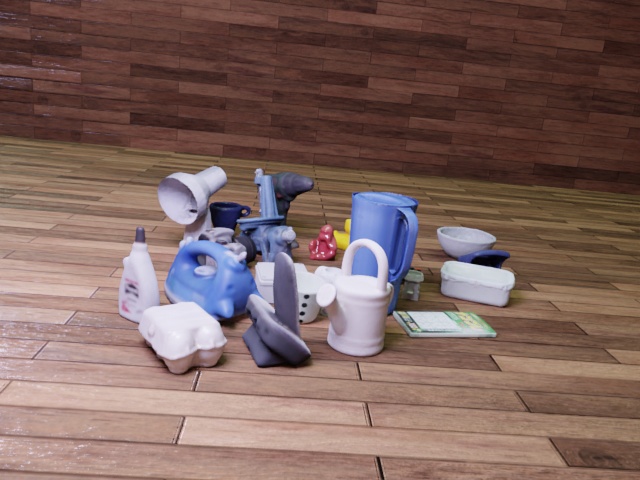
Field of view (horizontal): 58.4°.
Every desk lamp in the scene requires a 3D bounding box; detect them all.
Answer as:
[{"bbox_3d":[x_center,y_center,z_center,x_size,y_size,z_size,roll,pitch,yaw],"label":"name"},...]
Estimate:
[{"bbox_3d":[-0.298,-0.072,1.420,0.117,0.213,0.204,13,17,24],"label":"desk lamp"}]

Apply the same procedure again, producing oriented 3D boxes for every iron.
[{"bbox_3d":[-0.221,0.061,1.102,0.257,0.141,0.119,18,20,38],"label":"iron"}]

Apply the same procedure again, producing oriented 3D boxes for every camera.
[{"bbox_3d":[-0.205,0.025,1.317,0.137,0.101,0.142,-9,21,-43],"label":"camera"}]

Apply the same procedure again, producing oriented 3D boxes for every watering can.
[{"bbox_3d":[0.068,0.096,0.988,0.100,0.194,0.173,12,17,22],"label":"watering can"}]

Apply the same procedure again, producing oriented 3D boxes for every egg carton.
[{"bbox_3d":[-0.222,0.151,0.913,0.107,0.069,0.149,-6,19,-37],"label":"egg carton"}]

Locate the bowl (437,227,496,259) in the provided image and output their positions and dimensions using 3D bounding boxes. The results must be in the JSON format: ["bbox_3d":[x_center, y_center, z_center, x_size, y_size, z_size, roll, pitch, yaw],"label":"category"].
[{"bbox_3d":[0.412,0.017,1.631,0.167,0.075,0.167,6,15,-1],"label":"bowl"}]

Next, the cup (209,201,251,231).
[{"bbox_3d":[-0.251,-0.053,1.595,0.118,0.095,0.091,-2,17,-27],"label":"cup"}]

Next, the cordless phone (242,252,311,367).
[{"bbox_3d":[-0.068,0.100,0.939,0.094,0.185,0.147,-2,17,-27],"label":"cordless phone"}]

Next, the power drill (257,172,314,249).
[{"bbox_3d":[-0.096,-0.086,1.559,0.076,0.208,0.228,-6,20,-37],"label":"power drill"}]

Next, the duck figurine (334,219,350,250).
[{"bbox_3d":[0.085,-0.018,1.612,0.104,0.086,0.078,10,16,15],"label":"duck figurine"}]

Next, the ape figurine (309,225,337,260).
[{"bbox_3d":[0.014,0.005,1.488,0.077,0.092,0.076,19,20,39],"label":"ape figurine"}]

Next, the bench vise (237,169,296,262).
[{"bbox_3d":[-0.119,-0.060,1.432,0.206,0.220,0.122,16,18,32],"label":"bench vise"}]

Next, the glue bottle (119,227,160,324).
[{"bbox_3d":[-0.319,0.060,1.010,0.078,0.173,0.037,13,17,24],"label":"glue bottle"}]

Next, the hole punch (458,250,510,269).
[{"bbox_3d":[0.410,0.057,1.453,0.109,0.091,0.101,1,16,-16],"label":"hole punch"}]
